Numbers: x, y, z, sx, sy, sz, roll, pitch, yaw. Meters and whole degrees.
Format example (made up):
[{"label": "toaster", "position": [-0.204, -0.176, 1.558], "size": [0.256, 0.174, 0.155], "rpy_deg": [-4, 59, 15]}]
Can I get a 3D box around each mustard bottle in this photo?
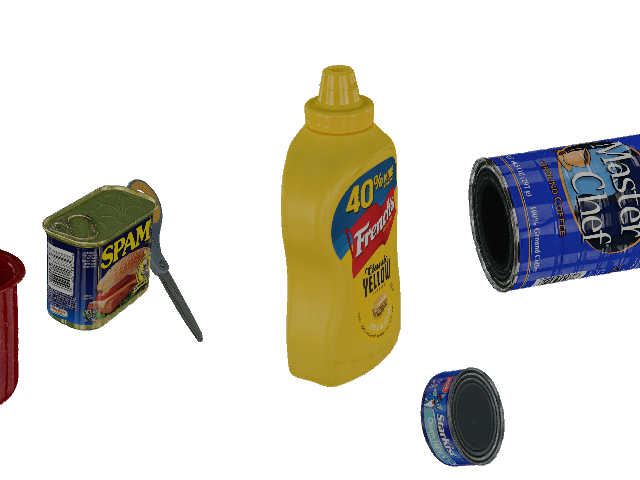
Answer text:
[{"label": "mustard bottle", "position": [0.014, -0.013, 0.656], "size": [0.058, 0.192, 0.096], "rpy_deg": [14, 30, 31]}]

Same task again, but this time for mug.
[{"label": "mug", "position": [-0.233, 0.058, 0.637], "size": [0.093, 0.081, 0.117], "rpy_deg": [20, 25, 35]}]

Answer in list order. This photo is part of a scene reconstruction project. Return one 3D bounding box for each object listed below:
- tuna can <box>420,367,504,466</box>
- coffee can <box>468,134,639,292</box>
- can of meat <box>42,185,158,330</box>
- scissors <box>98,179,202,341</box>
[{"label": "tuna can", "position": [0.126, 0.157, 0.948], "size": [0.034, 0.086, 0.085], "rpy_deg": [-14, -9, 40]}, {"label": "coffee can", "position": [0.194, -0.022, 0.803], "size": [0.140, 0.103, 0.103], "rpy_deg": [-9, 1, -8]}, {"label": "can of meat", "position": [-0.180, 0.014, 0.873], "size": [0.057, 0.084, 0.102], "rpy_deg": [19, 30, 19]}, {"label": "scissors", "position": [-0.178, 0.012, 1.204], "size": [0.016, 0.201, 0.096], "rpy_deg": [-27, 19, 36]}]
